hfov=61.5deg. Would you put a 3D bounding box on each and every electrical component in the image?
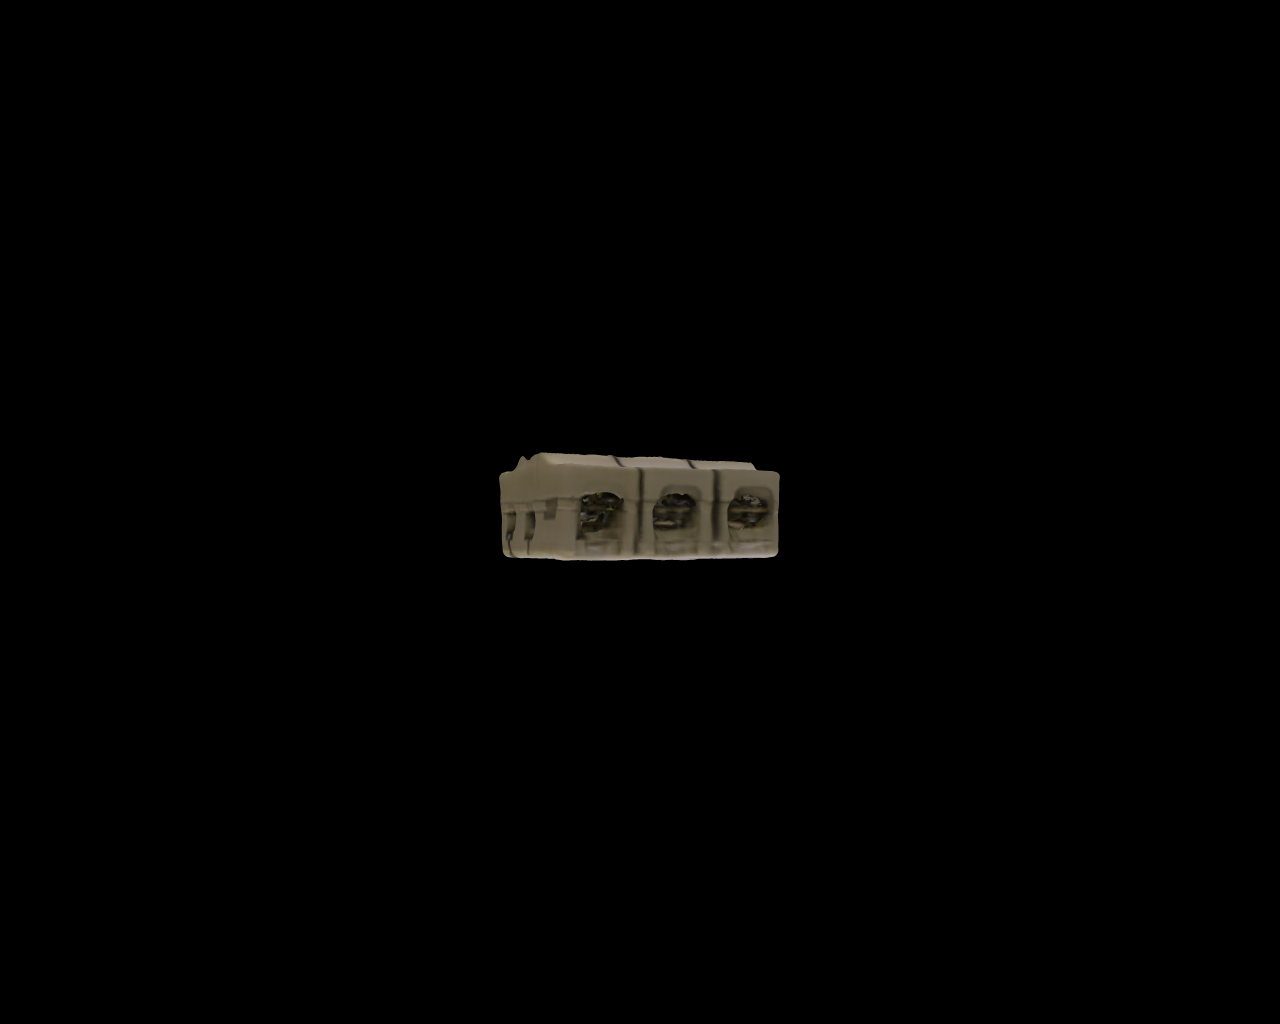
[{"bbox_3d":[0.001,-0.003,0.650,0.150,0.061,0.089,2,-3,-31],"label":"electrical component"}]
